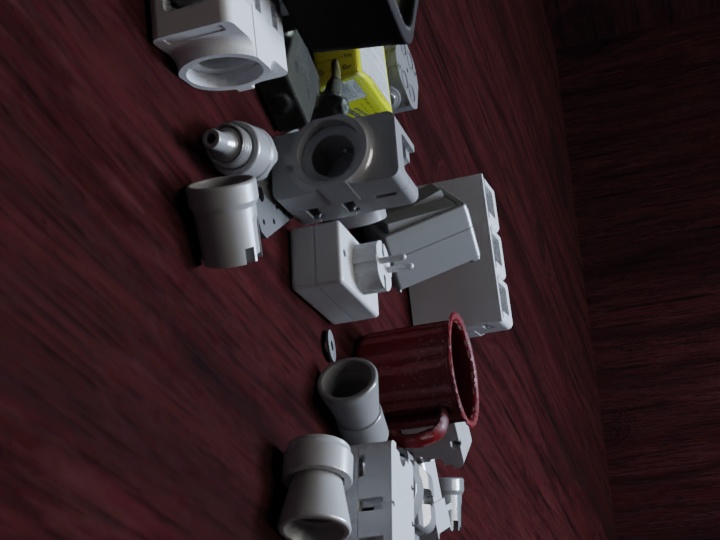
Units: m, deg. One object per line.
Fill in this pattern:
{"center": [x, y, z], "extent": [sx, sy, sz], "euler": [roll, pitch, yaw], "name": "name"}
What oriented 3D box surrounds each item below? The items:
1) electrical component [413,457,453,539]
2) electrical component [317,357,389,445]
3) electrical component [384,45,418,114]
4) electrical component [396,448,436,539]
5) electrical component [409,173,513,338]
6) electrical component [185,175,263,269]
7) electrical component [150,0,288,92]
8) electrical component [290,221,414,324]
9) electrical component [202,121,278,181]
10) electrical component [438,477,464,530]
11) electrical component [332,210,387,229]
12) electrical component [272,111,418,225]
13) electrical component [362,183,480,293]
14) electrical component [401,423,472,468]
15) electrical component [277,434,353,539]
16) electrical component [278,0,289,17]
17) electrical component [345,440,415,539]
{"center": [0.044, 0.186, 0.873], "extent": [0.081, 0.042, 0.063], "euler": [14, 64, -73], "name": "electrical component"}
{"center": [-0.002, 0.101, 0.774], "extent": [0.044, 0.044, 0.065], "euler": [-80, 159, -50], "name": "electrical component"}
{"center": [0.020, -0.180, 1.001], "extent": [0.080, 0.051, 0.080], "euler": [-11, 90, -74], "name": "electrical component"}
{"center": [0.022, 0.166, 0.786], "extent": [0.057, 0.058, 0.078], "euler": [54, 30, -62], "name": "electrical component"}
{"center": [0.096, -0.010, 1.082], "extent": [0.062, 0.089, 0.150], "euler": [33, 49, -68], "name": "electrical component"}
{"center": [-0.075, -0.028, 0.609], "extent": [0.040, 0.040, 0.046], "euler": [-50, 134, -69], "name": "electrical component"}
{"center": [-0.082, -0.142, 0.635], "extent": [0.089, 0.050, 0.055], "euler": [28, 54, -70], "name": "electrical component"}
{"center": [0.000, 0.000, 0.778], "extent": [0.083, 0.076, 0.047], "euler": [47, 36, -62], "name": "electrical component"}
{"center": [-0.075, -0.073, 0.645], "extent": [0.061, 0.035, 0.035], "euler": [14, 67, -70], "name": "electrical component"}
{"center": [0.074, 0.210, 0.964], "extent": [0.040, 0.040, 0.046], "euler": [34, 54, -68], "name": "electrical component"}
{"center": [-0.011, -0.070, 0.836], "extent": [0.079, 0.044, 0.077], "euler": [-54, 132, -73], "name": "electrical component"}
{"center": [-0.012, -0.071, 0.739], "extent": [0.056, 0.089, 0.050], "euler": [45, 38, -63], "name": "electrical component"}
{"center": [0.045, -0.028, 0.929], "extent": [0.061, 0.096, 0.061], "euler": [-134, -157, -63], "name": "electrical component"}
{"center": [0.065, 0.127, 0.965], "extent": [0.055, 0.050, 0.089], "euler": [-47, 125, -69], "name": "electrical component"}
{"center": [-0.027, 0.135, 0.661], "extent": [0.045, 0.045, 0.055], "euler": [61, 24, -48], "name": "electrical component"}
{"center": [-0.080, -0.212, 0.672], "extent": [0.113, 0.057, 0.078], "euler": [46, 37, -63], "name": "electrical component"}
{"center": [0.003, 0.166, 0.720], "extent": [0.050, 0.056, 0.089], "euler": [57, 28, -53], "name": "electrical component"}
